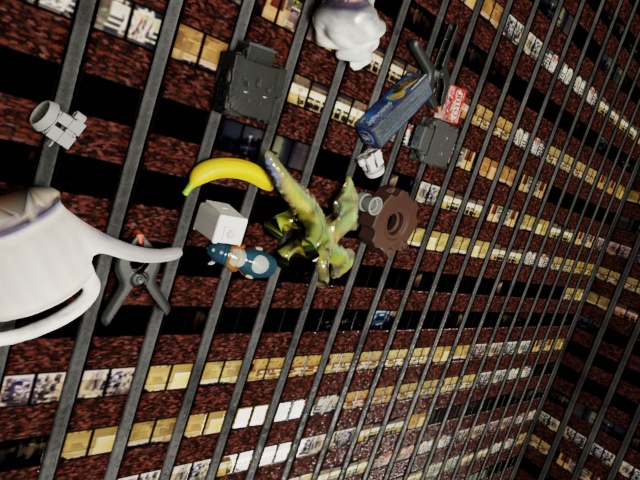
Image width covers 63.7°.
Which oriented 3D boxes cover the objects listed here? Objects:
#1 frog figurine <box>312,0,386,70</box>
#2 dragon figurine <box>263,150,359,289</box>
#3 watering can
[{"bbox_3d":[0.057,-0.397,0.997,0.137,0.125,0.155,-9,130,-3],"label":"frog figurine"},{"bbox_3d":[0.003,-0.057,1.126,0.247,0.122,0.401,-46,137,-41],"label":"dragon figurine"},{"bbox_3d":[-0.391,0.019,0.773,0.351,0.105,0.220,-29,125,-29],"label":"watering can"}]
